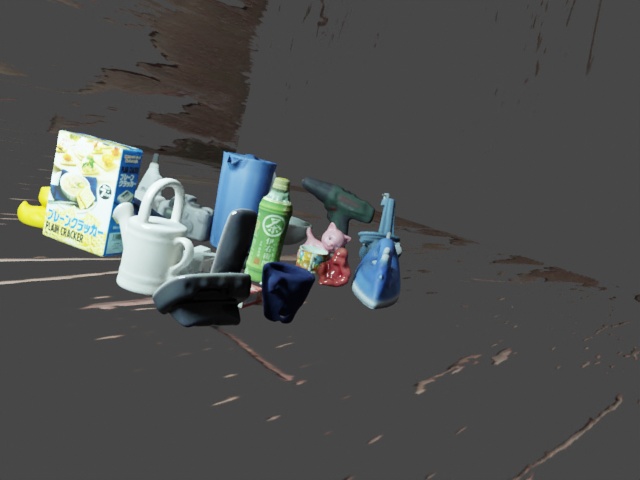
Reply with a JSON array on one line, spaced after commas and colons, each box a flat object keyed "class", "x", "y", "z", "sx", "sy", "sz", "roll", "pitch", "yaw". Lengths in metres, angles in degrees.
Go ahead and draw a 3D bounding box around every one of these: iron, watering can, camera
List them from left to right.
[{"class": "watering can", "x": -0.284, "y": -0.013, "z": 0.976, "sx": 0.172, "sy": 0.194, "sz": 0.101, "roll": 15, "pitch": 9, "yaw": 5}, {"class": "camera", "x": -0.334, "y": -0.066, "z": 1.499, "sx": 0.143, "sy": 0.101, "sz": 0.137, "roll": 16, "pitch": 10, "yaw": 10}, {"class": "iron", "x": 0.144, "y": 0.063, "z": 1.327, "sx": 0.118, "sy": 0.141, "sz": 0.258, "roll": 15, "pitch": 9, "yaw": 3}]

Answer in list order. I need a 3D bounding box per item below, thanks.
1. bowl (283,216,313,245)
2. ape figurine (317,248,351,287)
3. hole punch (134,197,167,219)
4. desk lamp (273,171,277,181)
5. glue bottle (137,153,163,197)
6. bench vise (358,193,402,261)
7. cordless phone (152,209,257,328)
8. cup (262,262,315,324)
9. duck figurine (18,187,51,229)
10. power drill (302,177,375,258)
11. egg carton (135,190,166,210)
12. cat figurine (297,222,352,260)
[{"class": "bowl", "x": -0.109, "y": -0.028, "z": 1.690, "sx": 0.167, "sy": 0.075, "sz": 0.167, "roll": 14, "pitch": 9, "yaw": -2}, {"class": "ape figurine", "x": 0.040, "y": 0.062, "z": 1.329, "sx": 0.077, "sy": 0.092, "sz": 0.076, "roll": 19, "pitch": 11, "yaw": 28}, {"class": "hole punch", "x": -0.405, "y": -0.052, "z": 1.340, "sx": 0.101, "sy": 0.091, "sz": 0.108, "roll": 5, "pitch": 13, "yaw": -43}, {"class": "desk lamp", "x": -0.213, "y": -0.138, "z": 1.756, "sx": 0.118, "sy": 0.213, "sz": 0.203, "roll": 15, "pitch": 9, "yaw": 5}, {"class": "glue bottle", "x": -0.473, "y": -0.157, "z": 1.605, "sx": 0.078, "sy": 0.173, "sz": 0.037, "roll": 18, "pitch": 10, "yaw": 24}, {"class": "bench vise", "x": 0.195, "y": -0.015, "z": 1.619, "sx": 0.122, "sy": 0.220, "sz": 0.206, "roll": 7, "pitch": 12, "yaw": -36}, {"class": "cordless phone", "x": -0.169, "y": 0.035, "z": 0.890, "sx": 0.093, "sy": 0.185, "sz": 0.148, "roll": 21, "pitch": 12, "yaw": 36}, {"class": "cup", "x": -0.066, "y": 0.095, "z": 0.970, "sx": 0.091, "sy": 0.095, "sz": 0.118, "roll": 17, "pitch": 10, "yaw": 15}, {"class": "duck figurine", "x": -0.578, "y": -0.071, "z": 1.211, "sx": 0.105, "sy": 0.086, "sz": 0.077, "roll": 12, "pitch": 10, "yaw": -12}, {"class": "power drill", "x": 0.037, "y": -0.060, "z": 1.683, "sx": 0.229, "sy": 0.208, "sz": 0.075, "roll": 14, "pitch": 9, "yaw": 1}, {"class": "egg carton", "x": -0.474, "y": -0.087, "z": 1.509, "sx": 0.107, "sy": 0.069, "sz": 0.150, "roll": 16, "pitch": 10, "yaw": 9}, {"class": "cat figurine", "x": 0.014, "y": 0.006, "z": 1.544, "sx": 0.127, "sy": 0.118, "sz": 0.067, "roll": 18, "pitch": 10, "yaw": 22}]
